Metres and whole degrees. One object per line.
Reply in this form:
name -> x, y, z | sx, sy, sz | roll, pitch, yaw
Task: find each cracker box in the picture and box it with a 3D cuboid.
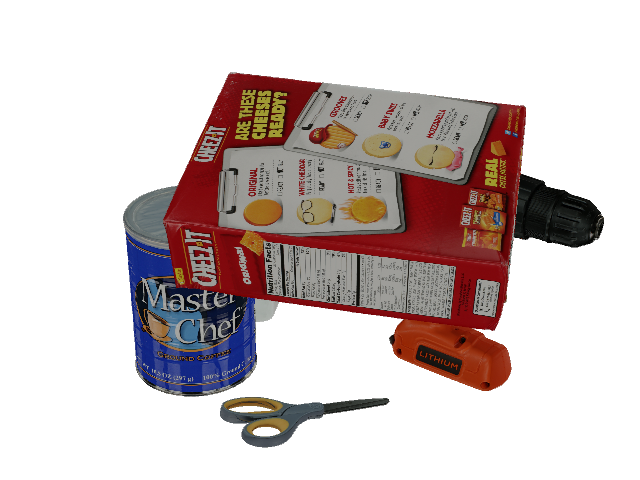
cracker box -> 0.023, -0.030, 0.714 | 0.214, 0.072, 0.164 | 7, 44, 9

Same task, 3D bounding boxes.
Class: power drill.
power drill -> 0.136, 0.028, 0.899 | 0.185, 0.188, 0.057 | 19, 25, 31

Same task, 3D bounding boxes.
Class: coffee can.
coffee can -> -0.103, 0.039, 0.863 | 0.103, 0.140, 0.103 | 1, 28, -1

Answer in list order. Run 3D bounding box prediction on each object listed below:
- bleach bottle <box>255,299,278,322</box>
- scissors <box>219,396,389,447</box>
bleach bottle -> -0.071, -0.006, 1.240 | 0.103, 0.068, 0.250 | 4, 34, 12
scissors -> -0.010, 0.200, 1.190 | 0.201, 0.016, 0.096 | 3, 23, -11
